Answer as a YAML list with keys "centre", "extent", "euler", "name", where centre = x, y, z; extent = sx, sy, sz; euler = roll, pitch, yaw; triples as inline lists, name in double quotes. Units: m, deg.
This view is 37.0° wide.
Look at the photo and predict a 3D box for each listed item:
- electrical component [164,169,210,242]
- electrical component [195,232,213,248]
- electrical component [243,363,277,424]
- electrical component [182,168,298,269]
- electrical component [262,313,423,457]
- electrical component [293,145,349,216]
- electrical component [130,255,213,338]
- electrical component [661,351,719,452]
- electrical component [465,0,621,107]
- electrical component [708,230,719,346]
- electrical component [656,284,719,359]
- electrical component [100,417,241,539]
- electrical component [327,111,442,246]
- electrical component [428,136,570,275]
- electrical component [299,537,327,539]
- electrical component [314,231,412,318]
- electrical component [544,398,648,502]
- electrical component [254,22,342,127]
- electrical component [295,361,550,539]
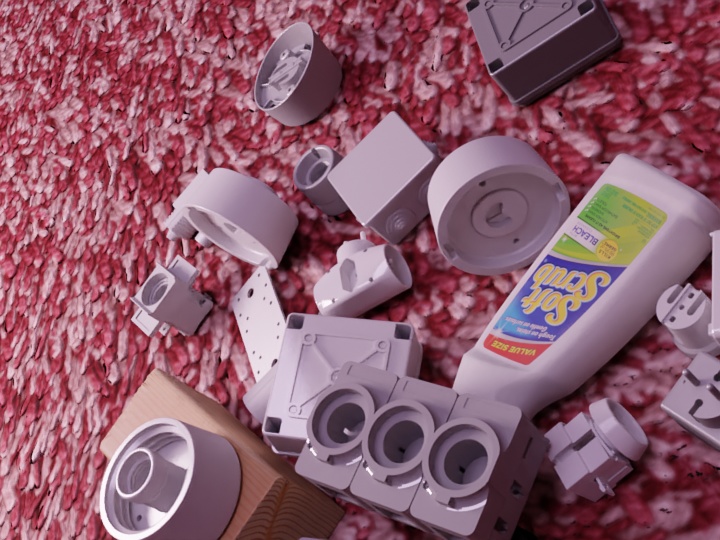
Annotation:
- centre: [-0.177, -0.064, 1.149]
  extent: [0.081, 0.043, 0.043]
  euler: [-49, 43, 3]
  name: "electrical component"
- centre: [-0.145, -0.051, 1.113]
  extent: [0.062, 0.043, 0.043]
  euler: [-52, 43, 2]
  name: "electrical component"
- centre: [-0.059, 0.097, 0.939]
  extent: [0.081, 0.043, 0.043]
  euler: [-45, 43, 8]
  name: "electrical component"
- centre: [-0.111, -0.055, 1.043]
  extent: [0.108, 0.108, 0.060]
  euler: [14, 67, 45]
  name: "electrical component"
- centre: [-0.012, 0.096, 0.862]
  extent: [0.109, 0.056, 0.108]
  euler: [5, 64, 14]
  name: "electrical component"
- centre: [-0.031, -0.088, 1.037]
  extent: [0.055, 0.047, 0.055]
  euler: [-22, 51, 29]
  name: "electrical component"
- centre: [-0.186, 0.031, 1.078]
  extent: [0.081, 0.064, 0.042]
  euler: [-54, 44, -2]
  name: "electrical component"
- centre: [0.227, 0.083, 0.679]
  extent: [0.047, 0.077, 0.066]
  euler: [-53, 43, -1]
  name: "electrical component"
- centre: [0.160, -0.218, 0.952]
  extent: [0.109, 0.056, 0.108]
  euler: [-31, 47, 21]
  name: "electrical component"
- centre: [0.265, 0.023, 0.693]
  extent: [0.061, 0.062, 0.096]
  euler: [-11, 54, 34]
  name: "electrical component"
- centre: [0.227, 0.034, 0.733]
  extent: [0.040, 0.046, 0.040]
  euler: [-22, 51, 29]
  name: "electrical component"
- centre: [-0.153, 0.166, 0.828]
  extent: [0.108, 0.060, 0.108]
  euler: [-21, 51, 28]
  name: "electrical component"
- centre: [0.030, -0.082, 0.978]
  extent: [0.100, 0.048, 0.099]
  euler: [-44, 43, 9]
  name: "electrical component"
- centre: [0.106, -0.056, 0.857]
  extent: [0.108, 0.108, 0.060]
  euler: [-37, 38, 16]
  name: "electrical component"
- centre: [-0.028, 0.250, 0.801]
  extent: [0.050, 0.056, 0.089]
  euler: [-5, 60, 39]
  name: "electrical component"
- centre: [0.000, 0.000, 0.954]
  extent: [0.077, 0.043, 0.079]
  euler: [-30, 47, 22]
  name: "electrical component"
- centre: [0.162, 0.120, 0.734]
  extent: [0.055, 0.048, 0.066]
  euler: [-45, 43, 19]
  name: "electrical component"
- centre: [-0.069, -0.204, 1.134]
  extent: [0.099, 0.064, 0.099]
  euler: [-22, 51, 29]
  name: "electrical component"
- centre: [0.039, 0.126, 0.742]
  extent: [0.150, 0.061, 0.089]
  euler: [12, 67, 37]
  name: "electrical component"
